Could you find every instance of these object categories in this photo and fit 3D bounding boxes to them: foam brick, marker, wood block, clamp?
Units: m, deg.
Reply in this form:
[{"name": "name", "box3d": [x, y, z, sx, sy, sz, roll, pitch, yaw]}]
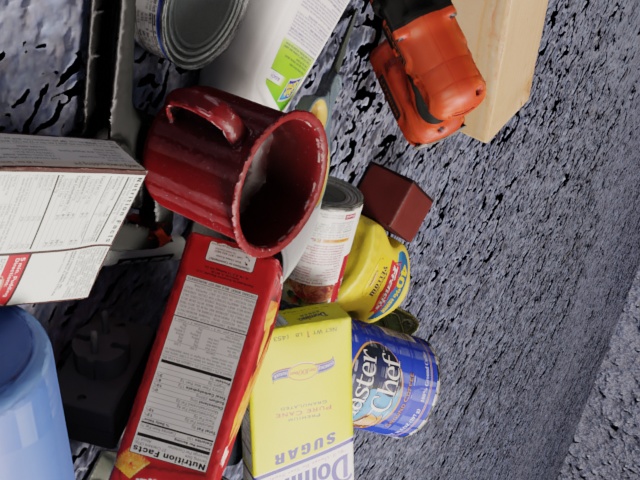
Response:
[{"name": "foam brick", "box3d": [0.071, -0.037, 1.065, 0.051, 0.053, 0.078, -62, 155, -2]}, {"name": "marker", "box3d": [-0.132, 0.008, 0.729, 0.120, 0.020, 0.020, -5, 119, -63]}, {"name": "wood block", "box3d": [0.155, -0.210, 1.009, 0.090, 0.090, 0.206, -45, 152, -35]}, {"name": "clamp", "box3d": [-0.142, -0.047, 0.630, 0.164, 0.036, 0.210, -49, 151, -22]}]

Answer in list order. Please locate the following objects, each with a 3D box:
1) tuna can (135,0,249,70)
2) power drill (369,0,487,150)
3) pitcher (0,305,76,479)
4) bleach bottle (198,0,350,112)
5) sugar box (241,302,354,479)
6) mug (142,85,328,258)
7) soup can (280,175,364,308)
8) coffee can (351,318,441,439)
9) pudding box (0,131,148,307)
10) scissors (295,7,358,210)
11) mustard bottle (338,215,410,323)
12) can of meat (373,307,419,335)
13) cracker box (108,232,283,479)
[{"name": "tuna can", "box3d": [-0.080, -0.150, 0.652, 0.086, 0.034, 0.086, -46, 152, -34]}, {"name": "power drill", "box3d": [0.070, -0.161, 0.847, 0.057, 0.184, 0.187, -23, 168, 1]}, {"name": "pitcher", "box3d": [-0.200, 0.147, 0.622, 0.144, 0.149, 0.243, -24, 134, -34]}, {"name": "bleach bottle", "box3d": [-0.033, -0.146, 0.721, 0.251, 0.068, 0.102, -62, 156, 4]}, {"name": "sugar box", "box3d": [-0.020, 0.146, 0.904, 0.093, 0.048, 0.176, -8, 108, -17]}, {"name": "mug", "box3d": [-0.058, -0.052, 0.644, 0.093, 0.082, 0.117, -59, 150, -15]}, {"name": "soup can", "box3d": [-0.006, 0.001, 0.924, 0.068, 0.069, 0.102, -27, 137, -54]}, {"name": "coffee can", "box3d": [0.029, 0.126, 1.009, 0.140, 0.103, 0.103, 19, 99, -33]}, {"name": "pudding box", "box3d": [-0.155, -0.010, 0.566, 0.113, 0.039, 0.090, -4, 128, -58]}, {"name": "scissors", "box3d": [0.007, -0.098, 0.822, 0.201, 0.016, 0.096, -65, 158, -54]}, {"name": "mustard bottle", "box3d": [0.049, 0.038, 1.090, 0.096, 0.058, 0.191, -63, 157, -2]}, {"name": "can of meat", "box3d": [0.063, 0.135, 1.226, 0.101, 0.057, 0.084, -38, 148, -44]}, {"name": "cracker box", "box3d": [-0.087, 0.125, 0.729, 0.164, 0.072, 0.213, 105, 0, -68]}]
